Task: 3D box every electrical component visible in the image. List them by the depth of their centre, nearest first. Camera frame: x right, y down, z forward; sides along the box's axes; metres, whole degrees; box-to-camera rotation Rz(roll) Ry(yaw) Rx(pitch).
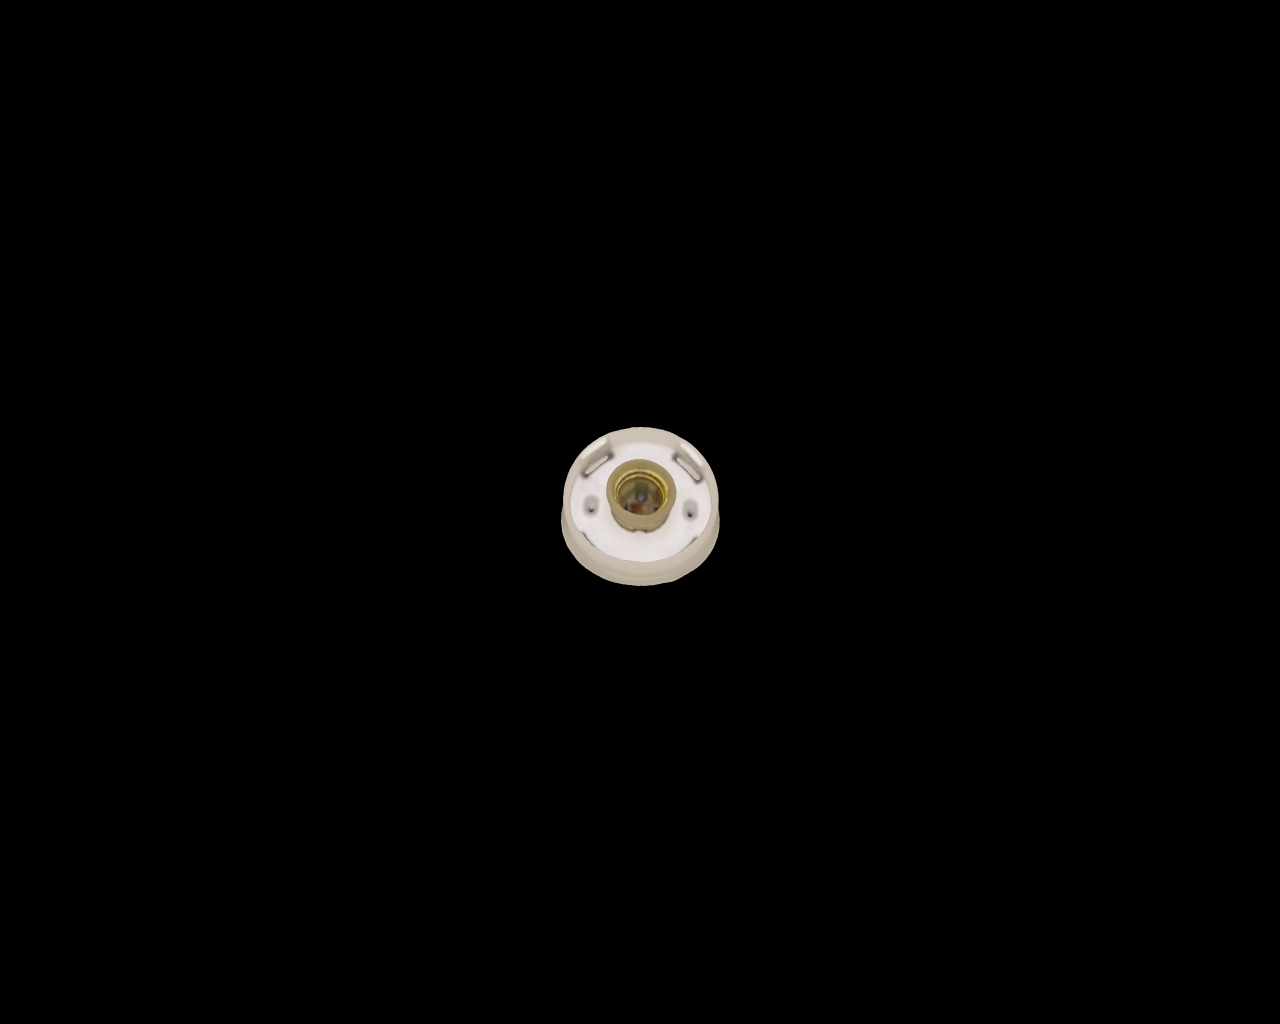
[{"bbox_3d":[0.001,-0.003,0.650,0.099,0.099,0.064,0,-23,0],"label":"electrical component"}]
